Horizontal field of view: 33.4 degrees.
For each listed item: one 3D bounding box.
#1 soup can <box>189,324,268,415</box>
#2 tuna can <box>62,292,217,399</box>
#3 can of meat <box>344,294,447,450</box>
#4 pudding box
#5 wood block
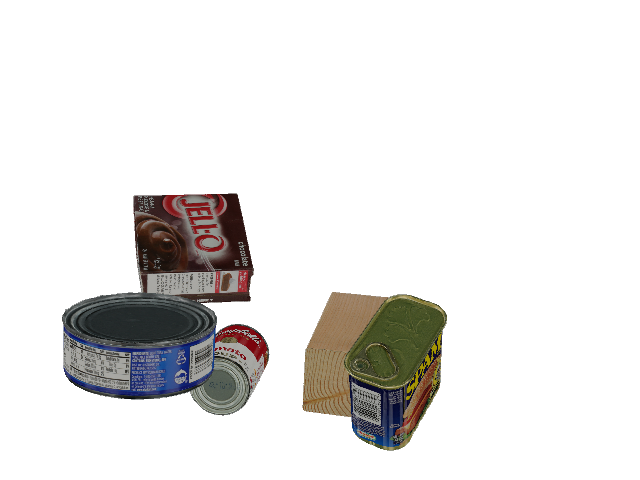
[{"bbox_3d":[-0.099,0.140,1.159,0.068,0.068,0.102,0,15,9],"label":"soup can"},{"bbox_3d":[-0.102,0.058,0.601,0.086,0.034,0.086,3,15,-1],"label":"tuna can"},{"bbox_3d":[0.063,0.110,0.884,0.057,0.084,0.102,18,45,23],"label":"can of meat"},{"bbox_3d":[-0.106,0.005,0.880,0.090,0.039,0.113,-3,38,-11],"label":"pudding box"},{"bbox_3d":[0.040,0.148,1.417,0.091,0.090,0.206,6,18,8],"label":"wood block"}]
